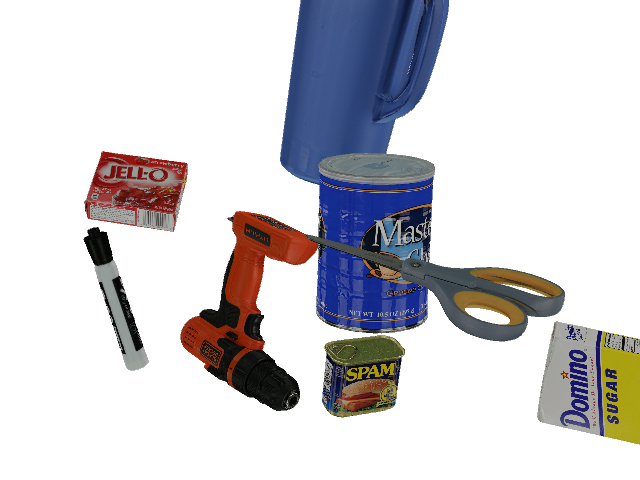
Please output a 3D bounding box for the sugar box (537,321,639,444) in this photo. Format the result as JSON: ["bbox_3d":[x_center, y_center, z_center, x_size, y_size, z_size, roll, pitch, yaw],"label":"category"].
[{"bbox_3d":[0.295,0.140,0.985,0.176,0.093,0.048,9,22,12],"label":"sugar box"}]

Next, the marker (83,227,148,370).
[{"bbox_3d":[-0.163,0.047,0.852,0.020,0.121,0.020,-13,18,4],"label":"marker"}]

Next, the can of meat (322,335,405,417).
[{"bbox_3d":[0.054,0.177,1.385,0.102,0.084,0.057,-5,26,-22],"label":"can of meat"}]

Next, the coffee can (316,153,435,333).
[{"bbox_3d":[0.048,0.000,0.957,0.103,0.140,0.103,1,16,0],"label":"coffee can"}]

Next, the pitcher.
[{"bbox_3d":[0.038,-0.177,1.085,0.145,0.243,0.149,11,18,-1],"label":"pitcher"}]

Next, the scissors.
[{"bbox_3d":[0.070,0.032,0.761,0.202,0.016,0.096,10,27,16],"label":"scissors"}]

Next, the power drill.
[{"bbox_3d":[-0.068,0.074,1.172,0.185,0.188,0.057,27,11,39],"label":"power drill"}]

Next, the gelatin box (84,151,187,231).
[{"bbox_3d":[-0.182,-0.050,1.058,0.089,0.073,0.030,9,-43,-2],"label":"gelatin box"}]
